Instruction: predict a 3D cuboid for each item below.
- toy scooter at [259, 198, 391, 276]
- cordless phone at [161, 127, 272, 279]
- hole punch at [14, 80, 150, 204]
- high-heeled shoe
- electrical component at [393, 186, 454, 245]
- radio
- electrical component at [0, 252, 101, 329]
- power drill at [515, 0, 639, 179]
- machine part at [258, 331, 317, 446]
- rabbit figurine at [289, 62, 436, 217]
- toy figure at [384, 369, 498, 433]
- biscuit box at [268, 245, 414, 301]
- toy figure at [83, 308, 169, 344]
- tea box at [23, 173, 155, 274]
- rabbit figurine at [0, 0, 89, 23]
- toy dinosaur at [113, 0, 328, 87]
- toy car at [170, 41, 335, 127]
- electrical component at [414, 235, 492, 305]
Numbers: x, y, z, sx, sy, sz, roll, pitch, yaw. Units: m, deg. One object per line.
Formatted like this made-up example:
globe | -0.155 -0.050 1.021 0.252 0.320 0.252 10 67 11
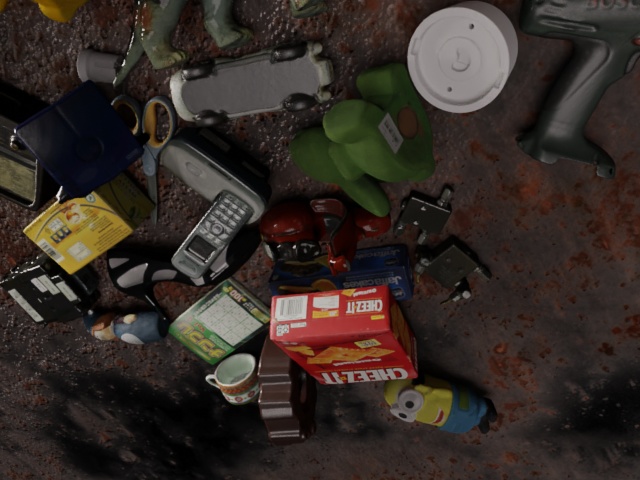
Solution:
toy scooter | -0.001 -0.002 0.696 0.184 0.135 0.075 -4 124 15
cordless phone | -0.163 -0.045 0.706 0.146 0.089 0.184 36 111 -13
hole punch | -0.288 -0.121 0.652 0.142 0.092 0.115 -40 108 -14
high-heeled shoe | -0.208 0.016 0.803 0.249 0.086 0.145 -37 86 15
electrical component | 0.138 -0.037 0.712 0.063 0.021 0.094 22 126 -3
radio | -0.459 -0.149 0.724 0.229 0.073 0.131 26 125 -7
electrical component | -0.435 0.078 0.884 0.134 0.058 0.114 -17 121 21
power drill | 0.310 -0.170 0.555 0.232 0.086 0.207 12 129 5
machine part | -0.045 0.225 0.840 0.056 0.179 0.179 -7 122 11
rabbit figurine | 0.046 -0.111 0.639 0.170 0.121 0.159 -6 140 47
toy figure | 0.190 0.260 0.869 0.180 0.089 0.082 14 99 -10
biscuit box | 0.031 0.056 0.774 0.203 0.059 0.062 -9 122 16
toy figure | -0.335 0.144 0.908 0.155 0.058 0.064 -1 117 13
tea box | -0.334 -0.031 0.776 0.170 0.068 0.098 -26 115 30
rabbit figurine | -0.318 -0.325 0.574 0.173 0.122 0.162 36 134 4
toy dinosaur | -0.102 -0.294 0.532 0.405 0.131 0.192 -12 105 22
toy car | -0.082 -0.184 0.638 0.202 0.056 0.073 -6 115 14
electrical component | 0.178 0.042 0.744 0.102 0.045 0.078 43 122 -18
